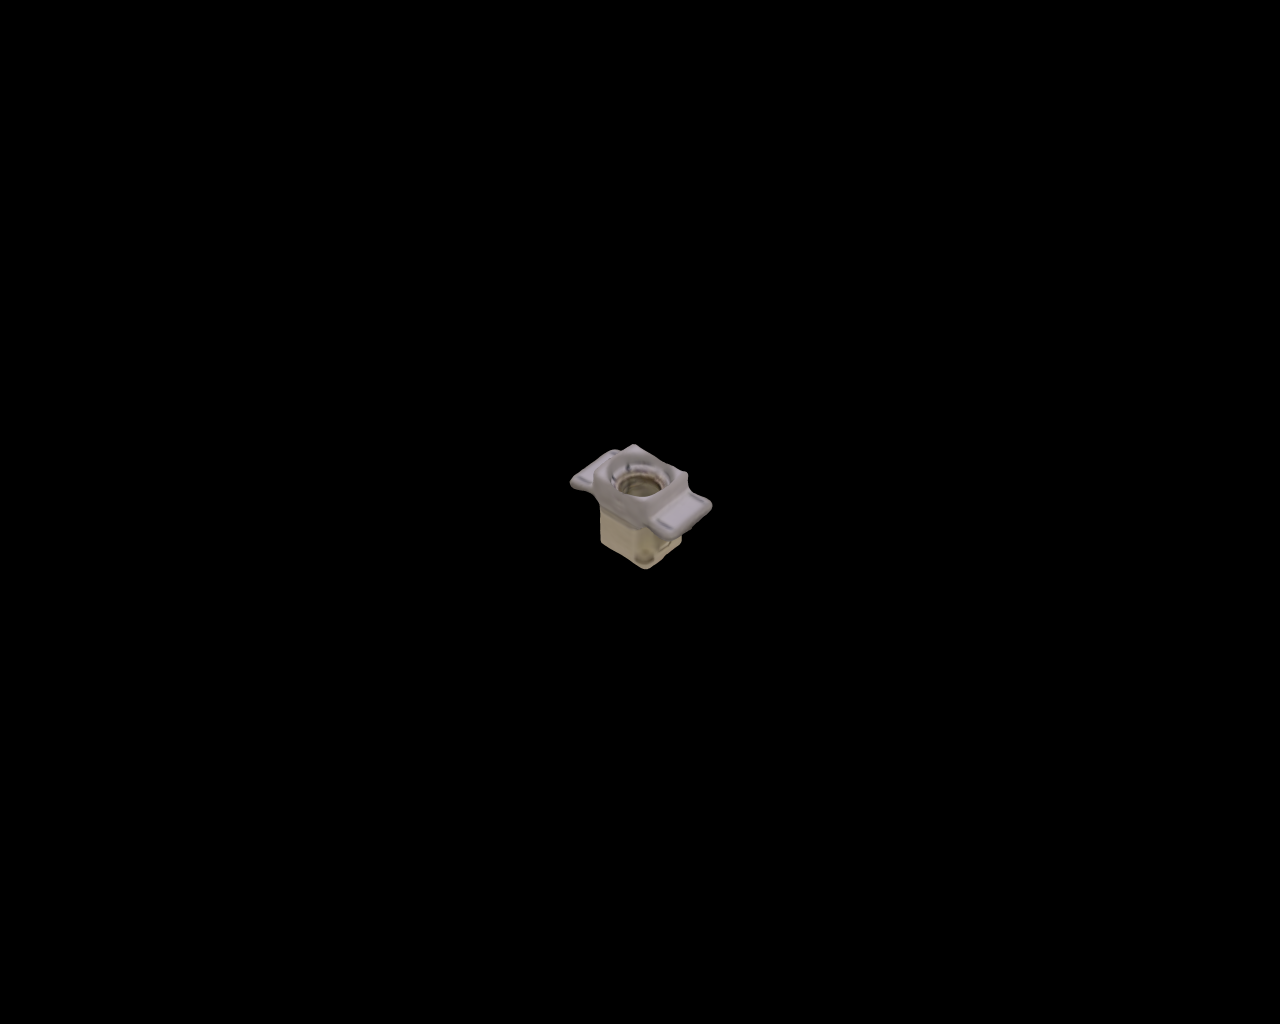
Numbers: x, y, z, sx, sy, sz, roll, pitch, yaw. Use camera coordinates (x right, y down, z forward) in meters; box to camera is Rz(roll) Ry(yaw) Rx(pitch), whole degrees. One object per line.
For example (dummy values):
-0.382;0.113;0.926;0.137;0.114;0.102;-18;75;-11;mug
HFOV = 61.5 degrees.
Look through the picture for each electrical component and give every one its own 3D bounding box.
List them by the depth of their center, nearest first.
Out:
0.001;-0.003;0.650;0.081;0.063;0.042;31;51;30;electrical component
